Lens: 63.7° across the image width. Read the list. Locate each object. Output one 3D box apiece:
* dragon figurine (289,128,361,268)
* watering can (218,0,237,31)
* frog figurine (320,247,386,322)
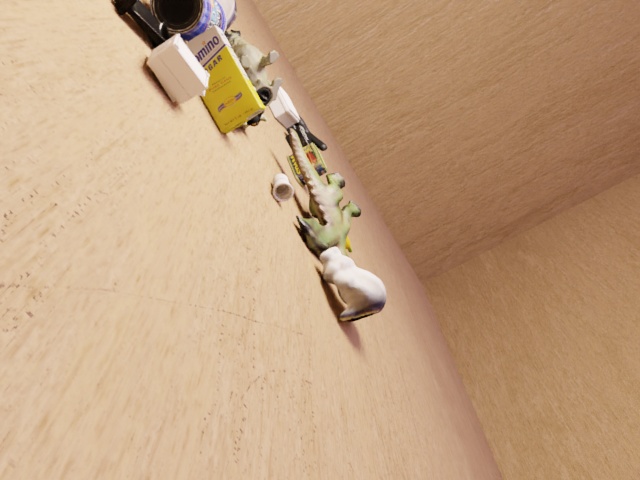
[{"bbox_3d":[0.004,-0.061,1.215,0.407,0.121,0.247,57,19,-13],"label":"dragon figurine"},{"bbox_3d":[-0.269,-0.588,1.233,0.220,0.104,0.354,72,8,-65],"label":"watering can"},{"bbox_3d":[0.071,0.086,1.092,0.137,0.121,0.161,6,66,-54],"label":"frog figurine"}]
